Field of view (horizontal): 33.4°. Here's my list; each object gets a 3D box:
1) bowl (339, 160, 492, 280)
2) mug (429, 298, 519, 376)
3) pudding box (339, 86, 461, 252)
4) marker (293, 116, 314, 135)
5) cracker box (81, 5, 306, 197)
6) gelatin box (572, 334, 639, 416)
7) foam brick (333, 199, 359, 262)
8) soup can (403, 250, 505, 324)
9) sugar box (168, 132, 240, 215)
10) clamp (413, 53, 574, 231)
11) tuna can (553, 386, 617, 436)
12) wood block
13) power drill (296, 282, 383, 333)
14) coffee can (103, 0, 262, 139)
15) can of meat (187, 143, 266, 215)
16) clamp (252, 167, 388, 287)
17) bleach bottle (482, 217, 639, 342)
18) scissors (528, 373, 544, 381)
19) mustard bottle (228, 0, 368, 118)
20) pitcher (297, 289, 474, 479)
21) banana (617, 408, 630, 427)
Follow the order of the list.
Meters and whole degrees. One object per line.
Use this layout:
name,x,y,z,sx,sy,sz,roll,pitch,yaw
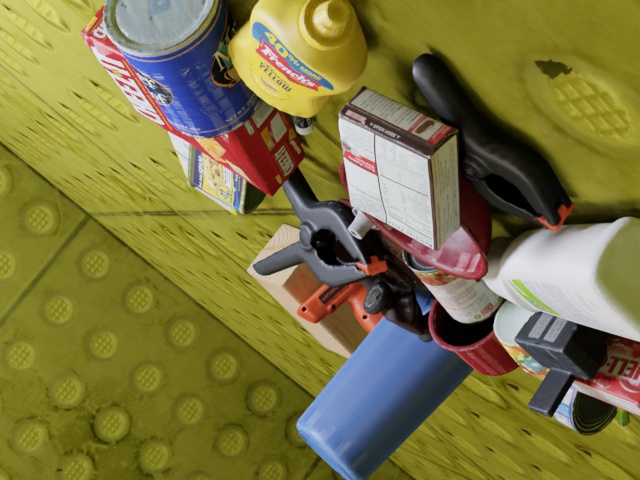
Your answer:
bowl,0.096,-0.036,0.947,0.162,0.055,0.162,36,166,10
mug,0.172,0.085,1.138,0.081,0.093,0.117,42,-161,-42
pudding box,0.063,-0.054,0.826,0.090,0.039,0.113,29,152,28
marker,-0.020,-0.133,1.009,0.020,0.020,0.121,34,167,16
cracker box,-0.131,-0.152,1.124,0.214,0.072,0.164,32,166,26
gelatin box,0.275,0.112,0.954,0.030,0.073,0.089,45,166,-32
foam brick,0.028,0.000,1.222,0.053,0.078,0.051,49,164,-33
soup can,0.135,0.030,1.058,0.069,0.068,0.102,24,163,46
sugar box,-0.140,-0.101,1.398,0.093,0.048,0.176,35,164,11
clamp,0.116,-0.067,0.824,0.171,0.039,0.120,43,167,-8
tuna can,0.272,0.153,1.083,0.034,0.086,0.086,26,163,48
wood block,0.004,0.080,1.546,0.091,0.090,0.206,21,159,51
power drill,0.057,0.139,1.440,0.187,0.184,0.057,46,168,3
coffee can,-0.118,-0.169,0.952,0.103,0.102,0.140,31,166,26
can of meat,-0.104,-0.090,1.244,0.084,0.057,0.102,30,135,22
clamp,-0.008,0.001,1.164,0.210,0.036,0.165,37,128,41
bleach bottle,0.198,0.026,0.890,0.102,0.068,0.251,43,169,-17
scissors,0.283,0.157,1.231,0.096,0.016,0.202,36,167,5
mustard bottle,-0.012,-0.152,0.831,0.096,0.058,0.192,42,167,-9
pitcher,0.090,0.181,1.315,0.149,0.242,0.145,48,167,-19
banana,0.312,0.145,0.997,0.198,0.037,0.069,104,144,-85
